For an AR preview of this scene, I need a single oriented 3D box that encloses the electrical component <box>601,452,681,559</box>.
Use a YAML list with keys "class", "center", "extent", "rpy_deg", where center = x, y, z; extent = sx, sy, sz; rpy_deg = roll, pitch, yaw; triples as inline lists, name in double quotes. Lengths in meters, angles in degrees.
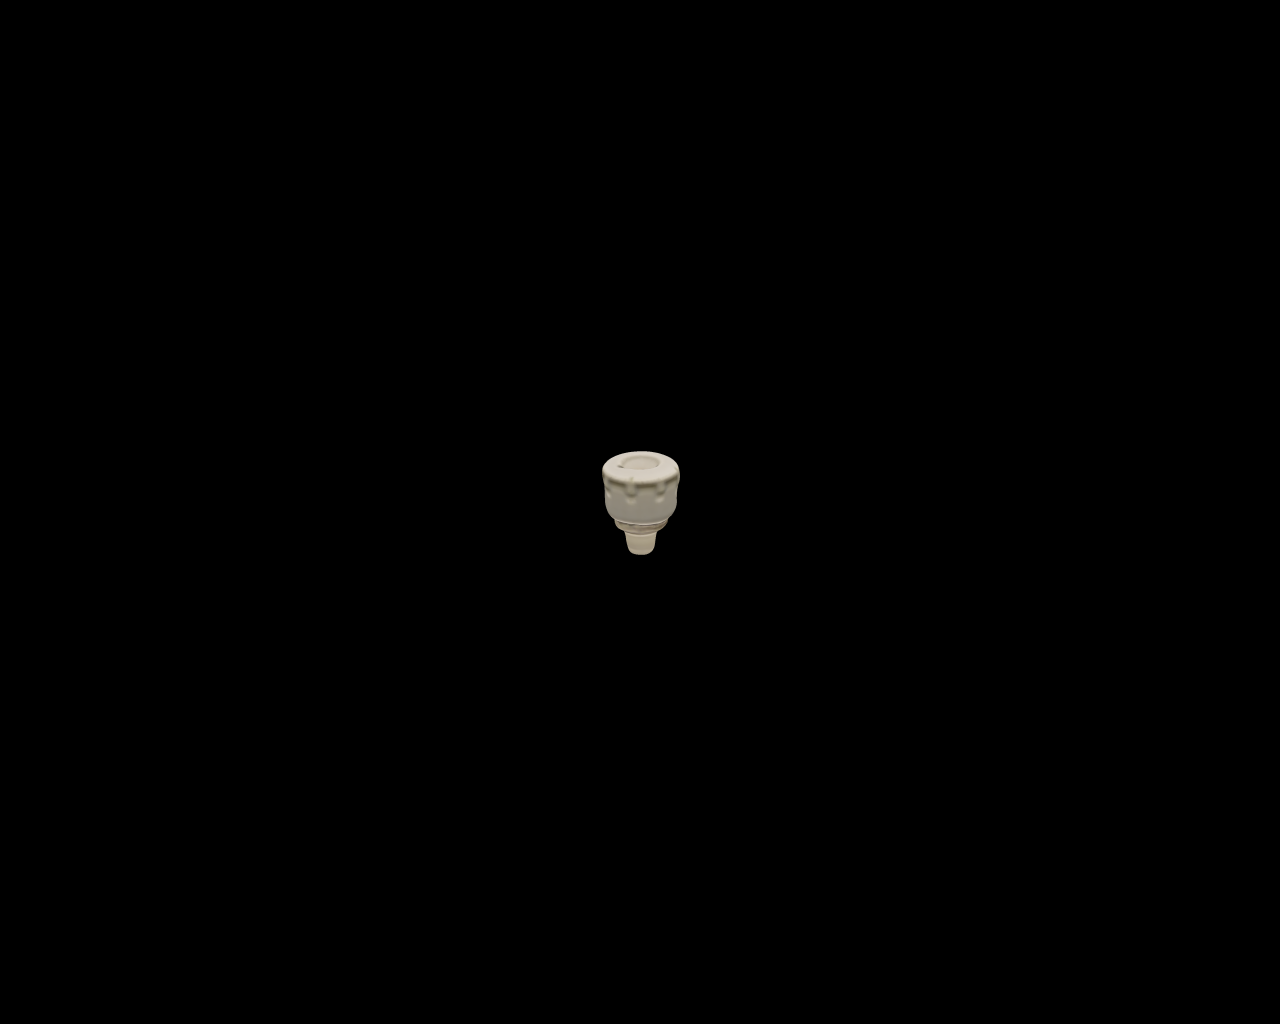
- class: "electrical component"
  center: [0.001, -0.003, 0.650]
  extent: [0.048, 0.062, 0.048]
  rpy_deg: [0, 25, 0]
